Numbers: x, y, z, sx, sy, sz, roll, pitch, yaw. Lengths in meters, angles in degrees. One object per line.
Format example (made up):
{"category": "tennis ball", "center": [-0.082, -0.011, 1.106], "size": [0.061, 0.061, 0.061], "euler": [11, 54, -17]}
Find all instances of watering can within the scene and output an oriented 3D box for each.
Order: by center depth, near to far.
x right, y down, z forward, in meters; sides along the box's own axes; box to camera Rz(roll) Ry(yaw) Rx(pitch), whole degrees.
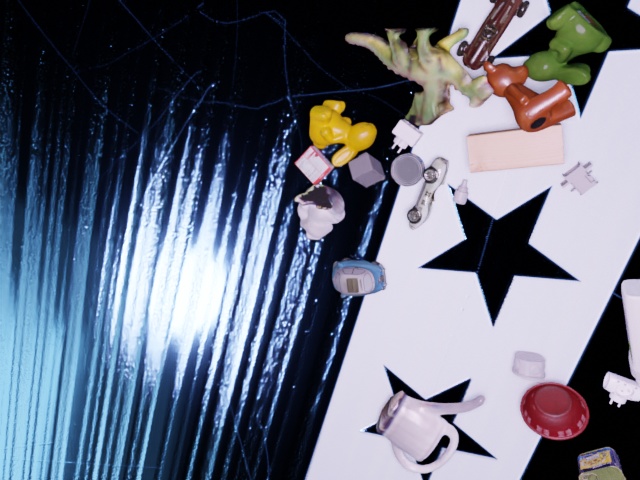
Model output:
{"category": "watering can", "center": [0.294, 0.507, 1.447], "size": [0.225, 0.105, 0.342], "euler": [32, 114, 13]}

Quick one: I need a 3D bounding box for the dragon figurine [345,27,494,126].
{"category": "dragon figurine", "center": [0.236, -0.398, 1.265], "size": [0.412, 0.124, 0.239], "euler": [15, 119, 40]}

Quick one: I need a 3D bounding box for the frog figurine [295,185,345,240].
{"category": "frog figurine", "center": [0.004, -0.073, 1.450], "size": [0.137, 0.126, 0.156], "euler": [1, 140, 13]}
